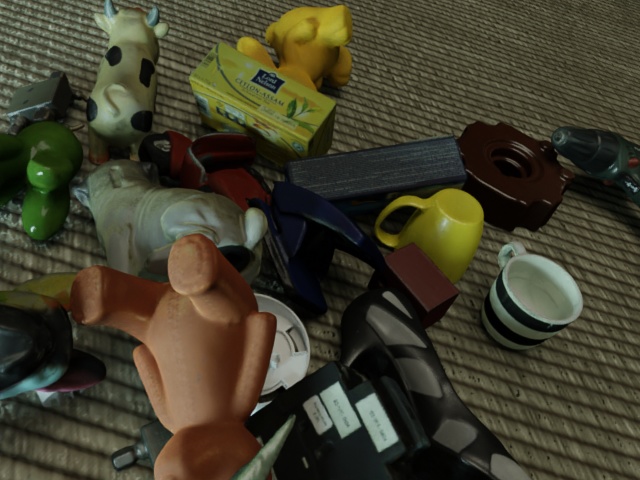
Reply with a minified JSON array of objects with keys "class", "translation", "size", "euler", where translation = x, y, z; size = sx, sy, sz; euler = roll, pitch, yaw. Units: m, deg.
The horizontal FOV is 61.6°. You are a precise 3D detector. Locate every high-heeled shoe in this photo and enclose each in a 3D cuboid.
[{"class":"high-heeled shoe","translation":[0.116,0.142,0.483],"size":[0.249,0.086,0.145],"euler":[32,47,16]}]

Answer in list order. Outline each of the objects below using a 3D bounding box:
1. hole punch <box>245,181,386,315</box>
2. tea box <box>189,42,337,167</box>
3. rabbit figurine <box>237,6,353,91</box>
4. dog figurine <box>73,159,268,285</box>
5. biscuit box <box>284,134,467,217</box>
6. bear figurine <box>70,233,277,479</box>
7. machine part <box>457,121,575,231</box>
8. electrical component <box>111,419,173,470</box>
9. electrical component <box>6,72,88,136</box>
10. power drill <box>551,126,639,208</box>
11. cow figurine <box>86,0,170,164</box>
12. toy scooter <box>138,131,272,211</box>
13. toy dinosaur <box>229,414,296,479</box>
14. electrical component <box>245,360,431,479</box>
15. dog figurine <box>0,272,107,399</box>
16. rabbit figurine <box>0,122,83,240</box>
[{"class":"hole punch","translation":[-0.001,-0.002,0.529],"size":[0.092,0.142,0.116],"euler":[-32,67,9]},{"class":"tea box","translation":[-0.069,-0.158,0.668],"size":[0.170,0.098,0.068],"euler":[29,70,8]},{"class":"rabbit figurine","translation":[-0.036,-0.240,0.752],"size":[0.162,0.121,0.173],"euler":[11,67,-4]},{"class":"dog figurine","translation":[-0.141,-0.029,0.501],"size":[0.172,0.121,0.191],"euler":[-25,58,3]},{"class":"biscuit box","translation":[0.061,-0.068,0.624],"size":[0.203,0.059,0.063],"euler":[-9,68,-5]},{"class":"bear figurine","translation":[-0.091,0.115,0.368],"size":[0.120,0.131,0.196],"euler":[-14,62,17]},{"class":"machine part","translation":[0.257,-0.093,0.744],"size":[0.179,0.056,0.179],"euler":[8,49,-9]},{"class":"electrical component","translation":[-0.114,0.172,0.430],"size":[0.094,0.021,0.063],"euler":[-18,57,-29]},{"class":"electrical component","translation":[-0.323,-0.156,0.641],"size":[0.078,0.045,0.102],"euler":[-19,50,5]},{"class":"power drill","translation":[0.434,-0.063,0.736],"size":[0.232,0.086,0.207],"euler":[4,45,-35]},{"class":"cow figurine","translation":[-0.232,-0.197,0.644],"size":[0.085,0.127,0.195],"euler":[7,51,-15]},{"class":"toy scooter","translation":[-0.106,-0.069,0.608],"size":[0.135,0.075,0.184],"euler":[-21,57,-38]},{"class":"toy dinosaur","translation":[-0.094,0.291,0.240],"size":[0.192,0.131,0.405],"euler":[-11,44,13]},{"class":"electrical component","translation":[0.012,0.163,0.410],"size":[0.134,0.058,0.115],"euler":[-32,61,8]},{"class":"dog figurine","translation":[-0.273,0.080,0.377],"size":[0.219,0.192,0.108],"euler":[-5,83,-32]},{"class":"rabbit figurine","translation":[-0.309,-0.081,0.532],"size":[0.159,0.121,0.170],"euler":[35,35,23]}]
